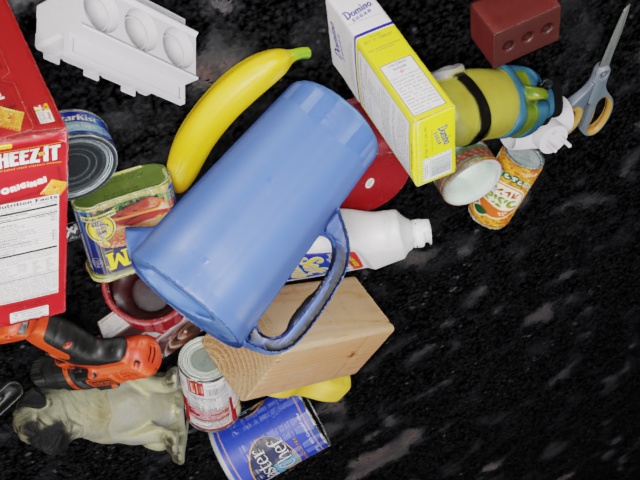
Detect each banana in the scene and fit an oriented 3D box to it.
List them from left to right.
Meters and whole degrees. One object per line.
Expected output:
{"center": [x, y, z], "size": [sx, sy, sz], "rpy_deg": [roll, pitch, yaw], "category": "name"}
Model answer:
{"center": [-0.090, -0.115, 1.004], "size": [0.198, 0.037, 0.069], "rpy_deg": [-42, 145, 19], "category": "banana"}

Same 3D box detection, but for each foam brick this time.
{"center": [0.195, -0.218, 1.066], "size": [0.078, 0.051, 0.053], "rpy_deg": [-25, 147, -6], "category": "foam brick"}

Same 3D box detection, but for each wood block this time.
{"center": [-0.022, 0.110, 1.228], "size": [0.205, 0.090, 0.091], "rpy_deg": [-4, 139, -52], "category": "wood block"}

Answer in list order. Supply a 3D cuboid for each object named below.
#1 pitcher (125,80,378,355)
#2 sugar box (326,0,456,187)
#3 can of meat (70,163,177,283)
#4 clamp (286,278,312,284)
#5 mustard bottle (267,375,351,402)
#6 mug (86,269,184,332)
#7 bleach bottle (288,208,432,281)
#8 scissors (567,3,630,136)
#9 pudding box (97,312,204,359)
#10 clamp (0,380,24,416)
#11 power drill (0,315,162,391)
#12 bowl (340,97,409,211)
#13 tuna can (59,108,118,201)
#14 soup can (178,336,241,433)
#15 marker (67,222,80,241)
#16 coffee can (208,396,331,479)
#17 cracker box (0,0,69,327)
{"center": [-0.047, -0.022, 0.994], "size": [0.242, 0.145, 0.149], "rpy_deg": [-51, 135, -15], "category": "pitcher"}
{"center": [0.062, -0.141, 0.956], "size": [0.048, 0.176, 0.093], "rpy_deg": [-22, 147, -8], "category": "sugar box"}
{"center": [-0.183, -0.019, 1.023], "size": [0.102, 0.057, 0.084], "rpy_deg": [-19, 125, -15], "category": "can of meat"}
{"center": [-0.051, 0.064, 1.271], "size": [0.120, 0.039, 0.172], "rpy_deg": [-15, 144, -21], "category": "clamp"}
{"center": [-0.051, 0.155, 1.340], "size": [0.191, 0.096, 0.058], "rpy_deg": [12, 131, -45], "category": "mustard bottle"}
{"center": [-0.186, 0.046, 1.103], "size": [0.117, 0.093, 0.081], "rpy_deg": [17, 165, 1], "category": "mug"}
{"center": [-0.007, 0.001, 1.127], "size": [0.251, 0.068, 0.102], "rpy_deg": [-7, 153, -1], "category": "bleach bottle"}
{"center": [0.307, -0.182, 1.231], "size": [0.096, 0.016, 0.202], "rpy_deg": [-25, 146, -7], "category": "scissors"}
{"center": [-0.181, 0.091, 1.210], "size": [0.113, 0.039, 0.090], "rpy_deg": [-36, 146, 11], "category": "pudding box"}
{"center": [-0.422, 0.239, 1.181], "size": [0.210, 0.164, 0.036], "rpy_deg": [-19, 124, 24], "category": "clamp"}
{"center": [-0.286, 0.108, 1.105], "size": [0.185, 0.057, 0.187], "rpy_deg": [-14, 151, 33], "category": "power drill"}
{"center": [0.043, -0.079, 1.137], "size": [0.162, 0.055, 0.162], "rpy_deg": [-19, 145, -14], "category": "bowl"}
{"center": [-0.226, -0.075, 0.958], "size": [0.086, 0.034, 0.086], "rpy_deg": [-20, 146, -14], "category": "tuna can"}
{"center": [-0.128, 0.168, 1.245], "size": [0.068, 0.068, 0.102], "rpy_deg": [-18, 139, -16], "category": "soup can"}
{"center": [-0.245, -0.008, 1.047], "size": [0.121, 0.020, 0.020], "rpy_deg": [-15, 144, -20], "category": "marker"}
{"center": [-0.070, 0.274, 1.481], "size": [0.140, 0.103, 0.102], "rpy_deg": [-29, 147, 0], "category": "coffee can"}
{"center": [-0.256, -0.059, 0.839], "size": [0.072, 0.164, 0.214], "rpy_deg": [-15, 145, -25], "category": "cracker box"}
